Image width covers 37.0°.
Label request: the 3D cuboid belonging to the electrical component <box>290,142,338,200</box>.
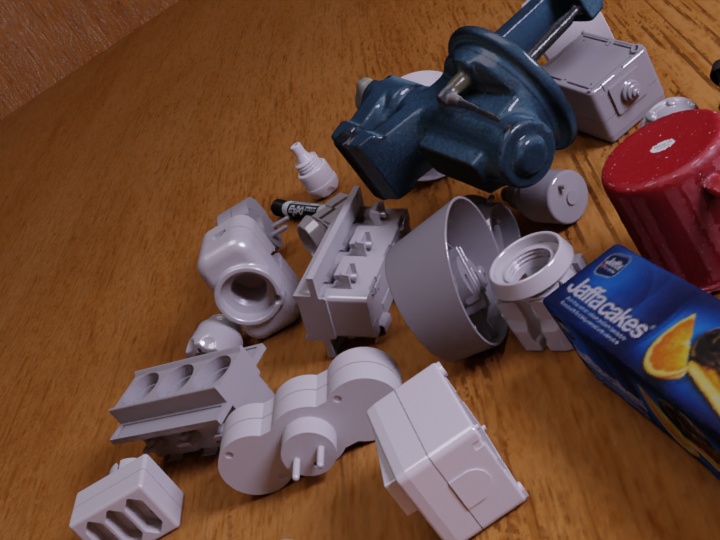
[{"bbox_3d":[-0.050,-0.104,1.105,0.035,0.061,0.035,-29,26,15],"label":"electrical component"}]

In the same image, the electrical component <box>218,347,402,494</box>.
[{"bbox_3d":[-0.034,0.111,0.717,0.138,0.052,0.073,-29,26,15],"label":"electrical component"}]

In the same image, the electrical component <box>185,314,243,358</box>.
[{"bbox_3d":[-0.121,0.059,0.932,0.043,0.043,0.062,-19,29,33],"label":"electrical component"}]

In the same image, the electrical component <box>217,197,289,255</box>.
[{"bbox_3d":[-0.101,-0.030,1.050,0.074,0.052,0.138,-29,26,14],"label":"electrical component"}]

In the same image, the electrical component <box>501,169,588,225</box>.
[{"bbox_3d":[0.135,-0.056,0.809,0.040,0.040,0.078,-46,27,-20],"label":"electrical component"}]

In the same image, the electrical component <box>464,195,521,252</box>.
[{"bbox_3d":[0.084,-0.031,0.828,0.077,0.043,0.079,-16,31,36],"label":"electrical component"}]

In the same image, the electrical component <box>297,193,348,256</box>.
[{"bbox_3d":[-0.023,-0.038,0.975,0.055,0.048,0.066,-35,24,-16],"label":"electrical component"}]

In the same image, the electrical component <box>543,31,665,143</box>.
[{"bbox_3d":[0.198,-0.145,0.870,0.062,0.061,0.096,-40,33,-8],"label":"electrical component"}]

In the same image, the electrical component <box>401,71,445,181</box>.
[{"bbox_3d":[0.057,-0.131,0.980,0.099,0.099,0.064,-32,31,9],"label":"electrical component"}]

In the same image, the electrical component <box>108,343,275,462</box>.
[{"bbox_3d":[-0.126,0.105,0.832,0.121,0.063,0.078,-16,32,37],"label":"electrical component"}]

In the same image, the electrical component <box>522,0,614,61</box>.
[{"bbox_3d":[0.189,-0.212,0.949,0.064,0.099,0.099,-32,24,23],"label":"electrical component"}]

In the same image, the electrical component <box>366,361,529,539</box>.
[{"bbox_3d":[0.043,0.104,0.620,0.061,0.061,0.096,-35,25,2],"label":"electrical component"}]

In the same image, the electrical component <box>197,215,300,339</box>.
[{"bbox_3d":[-0.094,0.009,0.923,0.054,0.095,0.059,-30,26,14],"label":"electrical component"}]

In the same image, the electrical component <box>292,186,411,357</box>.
[{"bbox_3d":[0.000,0.000,0.854,0.063,0.078,0.121,1,39,20],"label":"electrical component"}]

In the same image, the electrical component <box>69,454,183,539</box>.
[{"bbox_3d":[-0.171,0.166,0.801,0.066,0.047,0.076,-31,25,11],"label":"electrical component"}]

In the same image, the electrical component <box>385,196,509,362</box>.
[{"bbox_3d":[0.064,0.009,0.719,0.064,0.099,0.099,-31,24,25],"label":"electrical component"}]

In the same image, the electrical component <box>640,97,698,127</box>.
[{"bbox_3d":[0.227,-0.089,0.749,0.048,0.048,0.062,-33,32,7],"label":"electrical component"}]

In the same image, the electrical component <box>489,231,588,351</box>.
[{"bbox_3d":[0.119,0.013,0.690,0.078,0.057,0.058,-4,40,49],"label":"electrical component"}]
